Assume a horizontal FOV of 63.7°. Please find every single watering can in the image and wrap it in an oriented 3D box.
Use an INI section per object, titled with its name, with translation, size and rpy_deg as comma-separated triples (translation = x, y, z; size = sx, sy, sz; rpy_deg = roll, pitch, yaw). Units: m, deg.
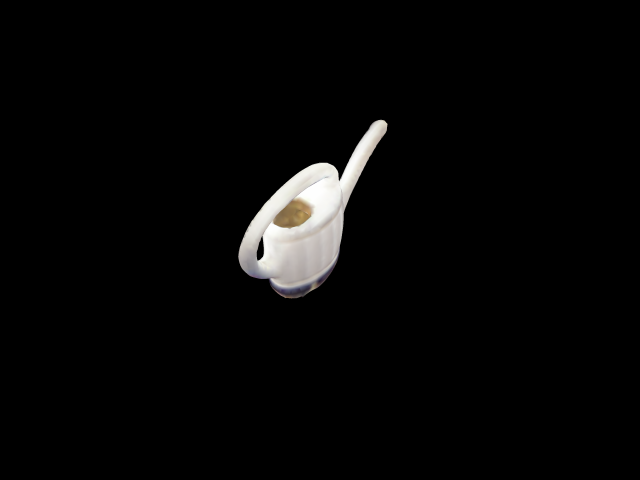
[watering can]
translation = 0.003, -0.043, 0.850
size = 0.105, 0.219, 0.353
rpy_deg = 32, 56, 26
